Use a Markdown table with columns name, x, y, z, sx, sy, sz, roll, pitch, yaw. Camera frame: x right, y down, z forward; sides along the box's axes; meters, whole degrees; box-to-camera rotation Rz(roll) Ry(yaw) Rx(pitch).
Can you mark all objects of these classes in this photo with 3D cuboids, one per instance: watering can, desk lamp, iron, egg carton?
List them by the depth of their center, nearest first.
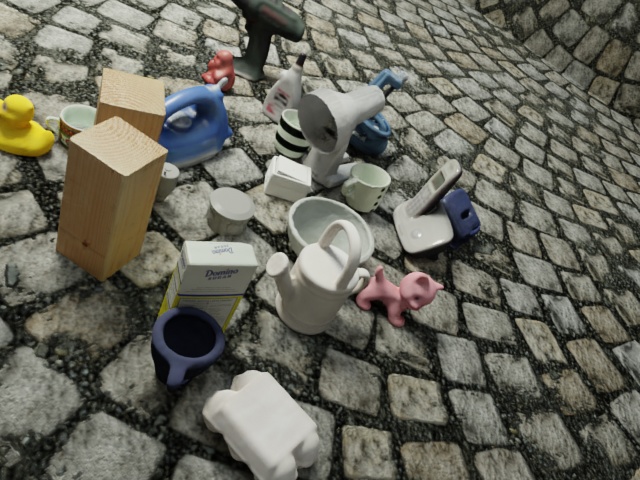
| name | x | y | z | sx | sy | sz | roll | pitch | yaw |
| --- | --- | --- | --- | --- | --- | --- | --- | --- | --- |
| egg carton | -0.073 | 0.241 | 0.730 | 0.150 | 0.069 | 0.107 | 43 | 41 | 15 |
| watering can | 0.003 | 0.053 | 0.878 | 0.173 | 0.194 | 0.100 | -17 | 58 | -42 |
| iron | -0.263 | -0.214 | 1.039 | 0.118 | 0.141 | 0.259 | 39 | 40 | 11 |
| desk lamp | 0.037 | -0.218 | 1.172 | 0.204 | 0.213 | 0.117 | -22 | 61 | -44 |

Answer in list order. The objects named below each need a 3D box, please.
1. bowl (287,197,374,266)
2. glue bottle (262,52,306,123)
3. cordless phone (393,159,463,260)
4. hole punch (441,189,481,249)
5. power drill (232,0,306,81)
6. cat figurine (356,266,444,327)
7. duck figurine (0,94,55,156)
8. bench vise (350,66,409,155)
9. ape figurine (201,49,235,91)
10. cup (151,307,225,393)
| name | x | y | z | sx | sy | sz | roll | pitch | yaw |
| --- | --- | --- | --- | --- | --- | --- | --- | --- | --- |
| bowl | 0.009 | 0.004 | 1.029 | 0.168 | 0.074 | 0.167 | 17 | 41 | -15 |
| glue bottle | -0.068 | -0.338 | 1.266 | 0.078 | 0.173 | 0.037 | 33 | 39 | 4 |
| cordless phone | 0.231 | -0.062 | 1.149 | 0.094 | 0.185 | 0.147 | 9 | 44 | -24 |
| hole punch | 0.303 | -0.048 | 1.253 | 0.101 | 0.091 | 0.109 | 45 | 41 | 17 |
| power drill | -0.160 | -0.490 | 1.342 | 0.230 | 0.208 | 0.075 | 15 | 41 | -18 |
| cat figurine | 0.144 | 0.085 | 0.992 | 0.128 | 0.117 | 0.067 | 26 | 39 | -5 |
| duck figurine | -0.481 | -0.190 | 0.922 | 0.105 | 0.086 | 0.077 | 21 | 40 | -10 |
| bench vise | 0.093 | -0.294 | 1.283 | 0.208 | 0.219 | 0.121 | 0 | 48 | -32 |
| ape figurine | -0.222 | -0.386 | 1.286 | 0.076 | 0.092 | 0.078 | 20 | 40 | -12 |
| cup | -0.180 | 0.157 | 0.733 | 0.092 | 0.095 | 0.117 | 20 | 40 | -12 |
